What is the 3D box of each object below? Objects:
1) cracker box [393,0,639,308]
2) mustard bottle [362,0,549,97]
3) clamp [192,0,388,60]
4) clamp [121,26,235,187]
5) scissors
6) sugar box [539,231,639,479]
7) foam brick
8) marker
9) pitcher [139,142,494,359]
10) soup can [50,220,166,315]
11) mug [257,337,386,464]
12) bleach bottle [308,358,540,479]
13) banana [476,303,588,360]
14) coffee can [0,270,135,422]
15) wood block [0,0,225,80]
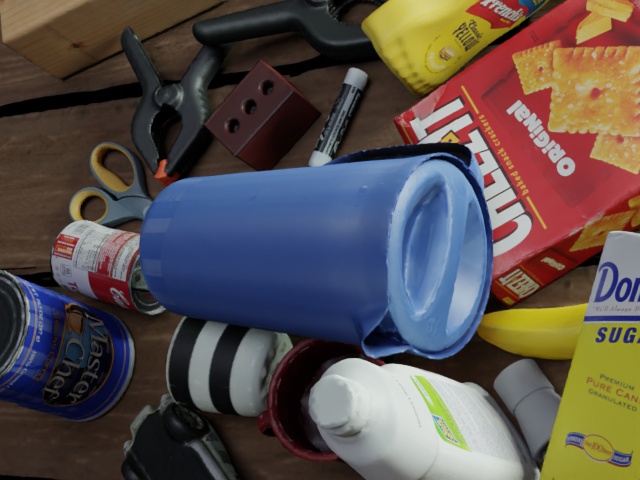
[{"bbox_3d":[0.181,-0.078,0.778,0.214,0.072,0.164,-33,59,16],"label":"cracker box"},{"bbox_3d":[0.131,-0.196,0.834,0.192,0.096,0.058,-36,58,13],"label":"mustard bottle"},{"bbox_3d":[0.006,-0.222,0.945,0.210,0.036,0.164,20,74,27],"label":"clamp"},{"bbox_3d":[-0.127,-0.135,0.992,0.120,0.039,0.171,-14,71,20],"label":"clamp"},{"bbox_3d":[-0.169,-0.014,0.984,0.096,0.016,0.202,-46,57,9],"label":"scissors"},{"bbox_3d":[0.202,0.087,0.666,0.093,0.048,0.176,16,94,58],"label":"sugar box"},{"bbox_3d":[-0.049,-0.106,0.929,0.078,0.051,0.053,-48,57,5],"label":"foam brick"},{"bbox_3d":[0.010,-0.089,0.909,0.020,0.020,0.121,20,83,33],"label":"marker"},{"bbox_3d":[-0.005,0.001,0.761,0.243,0.149,0.145,2,92,38],"label":"pitcher"},{"bbox_3d":[-0.181,0.023,0.945,0.102,0.068,0.068,13,79,32],"label":"soup can"},{"bbox_3d":[0.010,0.127,0.792,0.117,0.081,0.093,-22,63,20],"label":"mug"},{"bbox_3d":[0.059,0.117,0.667,0.068,0.250,0.103,-42,58,9],"label":"bleach bottle"},{"bbox_3d":[0.206,0.045,0.743,0.198,0.037,0.069,-28,48,17],"label":"banana"},{"bbox_3d":[-0.241,0.093,0.910,0.103,0.140,0.103,-10,67,26],"label":"coffee can"},{"bbox_3d":[-0.204,-0.249,1.044,0.206,0.090,0.090,-20,63,21],"label":"wood block"}]
